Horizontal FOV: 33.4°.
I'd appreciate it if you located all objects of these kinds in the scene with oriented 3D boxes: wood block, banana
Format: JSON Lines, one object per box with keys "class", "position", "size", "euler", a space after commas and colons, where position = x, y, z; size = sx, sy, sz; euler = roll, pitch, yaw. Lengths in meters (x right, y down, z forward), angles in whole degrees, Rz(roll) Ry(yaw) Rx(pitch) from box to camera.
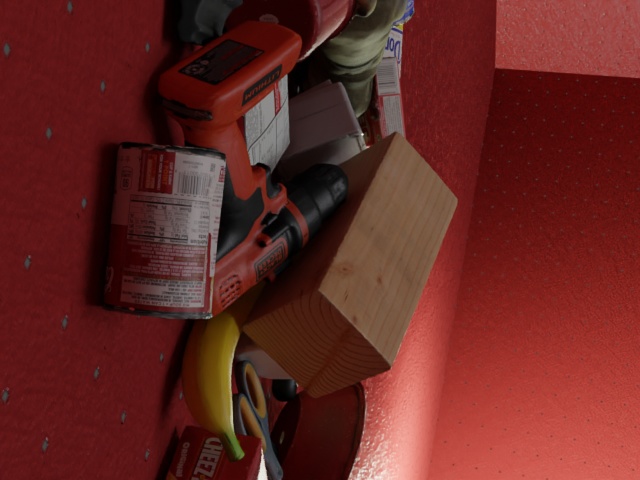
{"class": "wood block", "position": [0.031, 0.017, 0.878], "size": [0.090, 0.091, 0.205], "euler": [46, 42, -18]}
{"class": "banana", "position": [-0.073, 0.080, 0.837], "size": [0.069, 0.037, 0.197], "euler": [59, 26, -32]}

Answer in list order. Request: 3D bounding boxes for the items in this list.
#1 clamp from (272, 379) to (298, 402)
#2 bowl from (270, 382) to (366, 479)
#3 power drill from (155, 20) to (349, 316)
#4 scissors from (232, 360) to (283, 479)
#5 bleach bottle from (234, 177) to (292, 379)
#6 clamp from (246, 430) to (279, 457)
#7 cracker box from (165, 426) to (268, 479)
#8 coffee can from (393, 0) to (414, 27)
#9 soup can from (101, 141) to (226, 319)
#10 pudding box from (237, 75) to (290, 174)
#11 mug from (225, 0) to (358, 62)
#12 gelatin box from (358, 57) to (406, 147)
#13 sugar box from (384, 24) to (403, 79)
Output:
{"class": "clamp", "position": [-0.020, 0.051, 1.091], "size": [0.164, 0.036, 0.210], "euler": [-60, 151, -63]}
{"class": "bowl", "position": [-0.014, 0.206, 1.069], "size": [0.162, 0.055, 0.162], "euler": [-60, -165, 27]}
{"class": "power drill", "position": [-0.043, -0.057, 0.769], "size": [0.184, 0.057, 0.188], "euler": [-43, 140, -38]}
{"class": "scissors", "position": [-0.045, 0.183, 0.943], "size": [0.201, 0.016, 0.096], "euler": [67, 14, -48]}
{"class": "bleach bottle", "position": [-0.006, 0.001, 0.981], "size": [0.068, 0.103, 0.250], "euler": [44, 48, -42]}
{"class": "clamp", "position": [-0.067, 0.220, 0.944], "size": [0.171, 0.039, 0.120], "euler": [58, 23, -62]}
{"class": "cracker box", "position": [-0.085, 0.274, 0.830], "size": [0.214, 0.072, 0.164], "euler": [84, 18, -45]}
{"class": "coffee can", "position": [0.044, -0.292, 1.057], "size": [0.102, 0.103, 0.140], "euler": [-67, 159, -53]}
{"class": "soup can", "position": [-0.095, -0.006, 0.653], "size": [0.068, 0.068, 0.102], "euler": [2, 94, -77]}
{"class": "pudding box", "position": [-0.057, -0.091, 0.854], "size": [0.113, 0.039, 0.090], "euler": [-62, 157, -52]}
{"class": "mug", "position": [-0.031, -0.196, 0.831], "size": [0.117, 0.093, 0.081], "euler": [59, 31, -16]}
{"class": "gelatin box", "position": [0.057, -0.141, 1.105], "size": [0.073, 0.030, 0.089], "euler": [-174, -104, -70]}
{"class": "sugar box", "position": [0.058, -0.268, 1.190], "size": [0.093, 0.048, 0.176], "euler": [22, 66, -57]}
